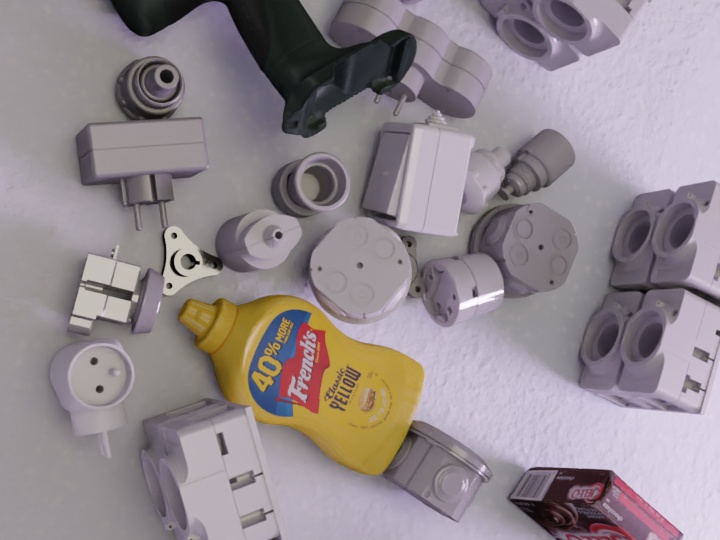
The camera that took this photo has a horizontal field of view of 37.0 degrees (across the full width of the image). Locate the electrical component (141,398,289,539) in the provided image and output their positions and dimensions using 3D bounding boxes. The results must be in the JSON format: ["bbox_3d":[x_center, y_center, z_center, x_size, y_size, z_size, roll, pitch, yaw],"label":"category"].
[{"bbox_3d":[-0.095,0.190,0.747,0.060,0.105,0.186,-17,94,-24],"label":"electrical component"}]

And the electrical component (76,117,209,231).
[{"bbox_3d":[-0.153,-0.066,0.769,0.083,0.047,0.075,-7,90,-25],"label":"electrical component"}]

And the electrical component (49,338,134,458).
[{"bbox_3d":[-0.180,0.088,0.731,0.043,0.077,0.079,-12,92,-25],"label":"electrical component"}]

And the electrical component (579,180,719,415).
[{"bbox_3d":[0.260,0.022,0.918,0.060,0.105,0.186,24,77,-21],"label":"electrical component"}]

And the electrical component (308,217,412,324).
[{"bbox_3d":[0.000,0.000,0.821,0.080,0.051,0.080,0,82,0],"label":"electrical component"}]

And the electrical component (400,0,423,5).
[{"bbox_3d":[0.039,-0.237,0.850,0.079,0.077,0.043,-22,96,-24],"label":"electrical component"}]

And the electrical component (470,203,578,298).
[{"bbox_3d":[0.137,-0.017,0.895,0.080,0.051,0.080,2,86,-24],"label":"electrical component"}]

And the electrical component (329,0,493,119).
[{"bbox_3d":[0.035,-0.159,0.857,0.138,0.052,0.073,30,75,-20],"label":"electrical component"}]

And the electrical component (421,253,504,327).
[{"bbox_3d":[0.083,0.014,0.868,0.047,0.055,0.055,-13,92,-28],"label":"electrical component"}]

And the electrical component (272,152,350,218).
[{"bbox_3d":[-0.038,-0.063,0.816,0.045,0.055,0.045,2,86,-24],"label":"electrical component"}]

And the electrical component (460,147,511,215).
[{"bbox_3d":[0.099,-0.079,0.886,0.062,0.048,0.048,-39,103,-28],"label":"electrical component"}]

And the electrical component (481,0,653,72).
[{"bbox_3d":[0.131,-0.251,0.877,0.186,0.105,0.060,41,72,-17],"label":"electrical component"}]

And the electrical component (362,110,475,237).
[{"bbox_3d":[0.044,-0.079,0.842,0.061,0.062,0.096,7,96,-24],"label":"electrical component"}]

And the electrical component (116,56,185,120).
[{"bbox_3d":[-0.146,-0.132,0.768,0.048,0.062,0.048,1,87,-24],"label":"electrical component"}]

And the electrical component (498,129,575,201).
[{"bbox_3d":[0.147,-0.086,0.910,0.078,0.040,0.040,-40,103,-21],"label":"electrical component"}]

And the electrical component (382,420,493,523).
[{"bbox_3d":[0.058,0.155,0.833,0.080,0.080,0.051,37,78,-18],"label":"electrical component"}]

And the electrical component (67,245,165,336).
[{"bbox_3d":[-0.170,0.018,0.758,0.055,0.048,0.066,15,80,-15],"label":"electrical component"}]

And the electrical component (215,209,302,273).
[{"bbox_3d":[-0.073,-0.022,0.784,0.043,0.081,0.043,2,86,-24],"label":"electrical component"}]
